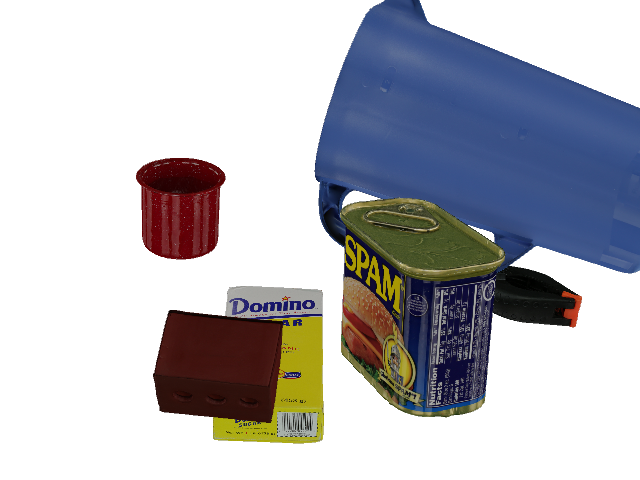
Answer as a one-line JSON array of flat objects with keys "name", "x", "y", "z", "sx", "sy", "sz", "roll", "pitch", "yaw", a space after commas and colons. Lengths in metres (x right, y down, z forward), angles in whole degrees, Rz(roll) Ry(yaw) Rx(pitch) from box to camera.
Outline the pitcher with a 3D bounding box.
[{"name": "pitcher", "x": 0.121, "y": -0.056, "z": 0.745, "sx": 0.243, "sy": 0.149, "sz": 0.144, "roll": 21, "pitch": 47, "yaw": 7}]

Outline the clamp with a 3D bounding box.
[{"name": "clamp", "x": 0.154, "y": 0.035, "z": 0.974, "sx": 0.171, "sy": 0.039, "sz": 0.120, "roll": 16, "pitch": 30, "yaw": 15}]

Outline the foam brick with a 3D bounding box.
[{"name": "foam brick", "x": -0.066, "y": 0.084, "z": 0.710, "sx": 0.078, "sy": 0.051, "sz": 0.053, "roll": 5, "pitch": -38, "yaw": 2}]

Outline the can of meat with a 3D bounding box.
[{"name": "can of meat", "x": 0.049, "y": 0.033, "z": 0.559, "sx": 0.057, "sy": 0.084, "sz": 0.102, "roll": -7, "pitch": 23, "yaw": -21}]

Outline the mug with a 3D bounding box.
[{"name": "mug", "x": -0.151, "y": -0.038, "z": 1.143, "sx": 0.093, "sy": 0.081, "sz": 0.117, "roll": -4, "pitch": 29, "yaw": -15}]

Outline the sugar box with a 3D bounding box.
[{"name": "sugar box", "x": -0.044, "y": 0.105, "z": 0.952, "sx": 0.093, "sy": 0.048, "sz": 0.176, "roll": 2, "pitch": 34, "yaw": -2}]
